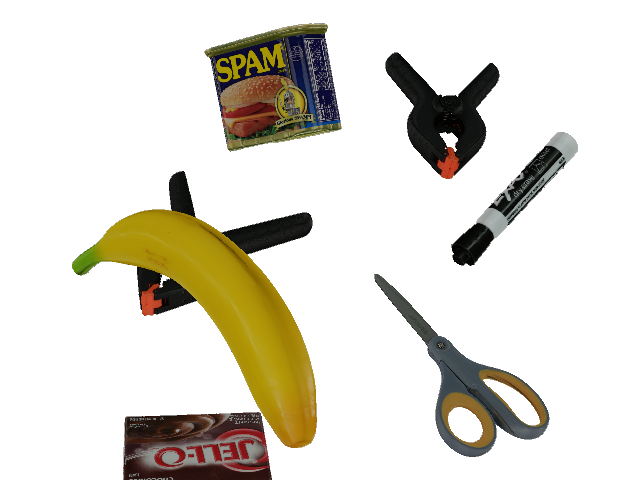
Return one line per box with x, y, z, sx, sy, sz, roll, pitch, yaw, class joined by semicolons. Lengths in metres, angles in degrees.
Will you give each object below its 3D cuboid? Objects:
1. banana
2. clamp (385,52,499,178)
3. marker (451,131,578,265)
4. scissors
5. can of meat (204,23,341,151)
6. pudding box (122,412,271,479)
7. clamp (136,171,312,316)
-0.060;0.033;0.588;0.198;0.070;0.037;34;18;35;banana
0.117;-0.134;1.086;0.120;0.039;0.171;8;45;7;clamp
0.127;-0.027;0.699;0.121;0.020;0.020;-45;20;-21;marker
0.091;0.103;0.865;0.202;0.016;0.096;35;51;28;scissors
-0.037;-0.121;0.854;0.102;0.084;0.057;-7;6;35;can of meat
-0.096;0.174;0.828;0.113;0.039;0.090;-2;25;-8;pudding box
-0.127;0.001;1.065;0.165;0.036;0.209;23;40;22;clamp
